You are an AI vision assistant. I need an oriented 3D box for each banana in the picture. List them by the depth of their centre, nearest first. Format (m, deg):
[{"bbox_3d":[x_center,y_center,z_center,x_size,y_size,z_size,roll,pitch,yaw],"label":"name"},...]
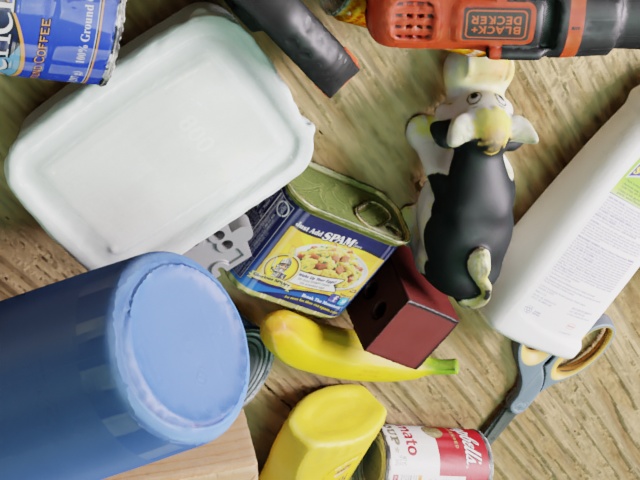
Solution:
[{"bbox_3d":[0.016,0.078,0.786,0.197,0.037,0.070,15,151,-42],"label":"banana"}]

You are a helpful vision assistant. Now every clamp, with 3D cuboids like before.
[{"bbox_3d":[-0.030,-0.128,0.552,0.036,0.165,0.209,-41,139,8],"label":"clamp"}]

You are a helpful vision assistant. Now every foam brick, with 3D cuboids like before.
[{"bbox_3d":[0.054,0.043,0.762,0.051,0.078,0.053,23,117,-32],"label":"foam brick"}]

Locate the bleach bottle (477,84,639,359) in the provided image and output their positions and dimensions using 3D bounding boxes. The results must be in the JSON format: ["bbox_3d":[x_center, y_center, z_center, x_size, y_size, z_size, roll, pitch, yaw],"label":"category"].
[{"bbox_3d":[0.218,-0.030,0.766,0.102,0.068,0.251,21,117,-32],"label":"bleach bottle"}]

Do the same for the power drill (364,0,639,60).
[{"bbox_3d":[0.116,-0.176,0.519,0.184,0.057,0.188,0,125,0],"label":"power drill"}]

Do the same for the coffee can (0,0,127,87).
[{"bbox_3d":[-0.172,-0.133,0.521,0.140,0.103,0.103,3,128,-21],"label":"coffee can"}]

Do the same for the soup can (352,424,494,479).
[{"bbox_3d":[0.086,0.192,0.904,0.102,0.068,0.069,8,126,-23],"label":"soup can"}]

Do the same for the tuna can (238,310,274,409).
[{"bbox_3d":[-0.075,0.091,0.765,0.086,0.034,0.086,-32,142,-30],"label":"tuna can"}]

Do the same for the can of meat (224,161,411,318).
[{"bbox_3d":[-0.005,0.001,0.721,0.102,0.057,0.084,21,121,-31],"label":"can of meat"}]

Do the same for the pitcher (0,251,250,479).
[{"bbox_3d":[-0.156,0.087,0.644,0.243,0.149,0.144,-20,133,34],"label":"pitcher"}]

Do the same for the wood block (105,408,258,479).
[{"bbox_3d":[-0.155,0.179,0.799,0.206,0.090,0.091,-8,132,-12],"label":"wood block"}]

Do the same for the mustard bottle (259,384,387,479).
[{"bbox_3d":[-0.018,0.207,0.880,0.096,0.058,0.192,-18,142,-47],"label":"mustard bottle"}]

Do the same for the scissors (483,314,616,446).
[{"bbox_3d":[0.163,0.126,0.909,0.096,0.016,0.202,32,114,-34],"label":"scissors"}]
